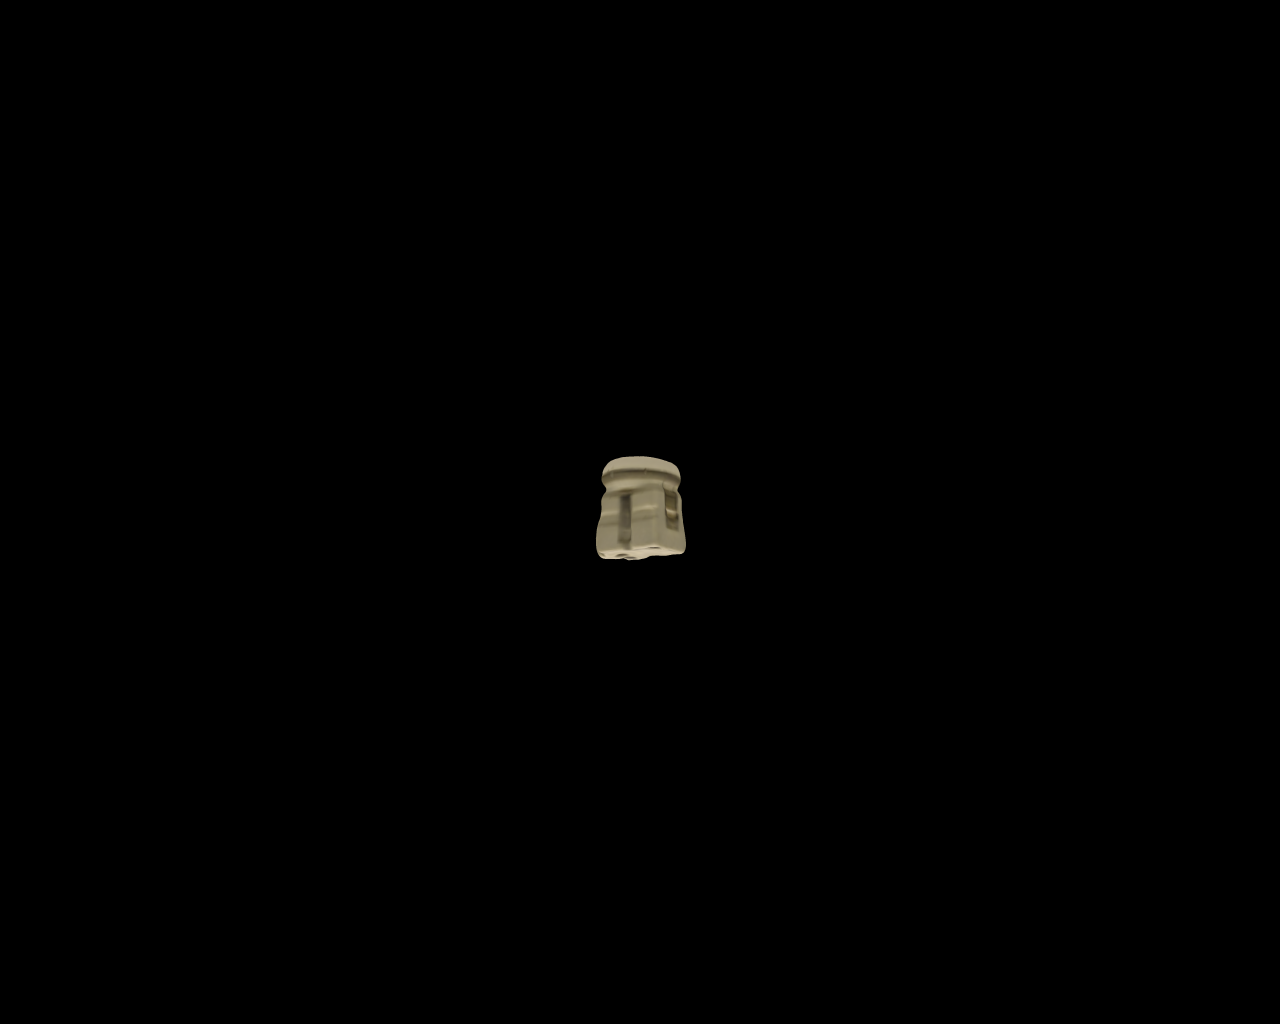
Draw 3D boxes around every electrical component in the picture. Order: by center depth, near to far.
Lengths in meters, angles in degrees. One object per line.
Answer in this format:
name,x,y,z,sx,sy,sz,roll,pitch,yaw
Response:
electrical component,0.001,-0.003,0.650,0.066,0.055,0.048,-7,-15,30
